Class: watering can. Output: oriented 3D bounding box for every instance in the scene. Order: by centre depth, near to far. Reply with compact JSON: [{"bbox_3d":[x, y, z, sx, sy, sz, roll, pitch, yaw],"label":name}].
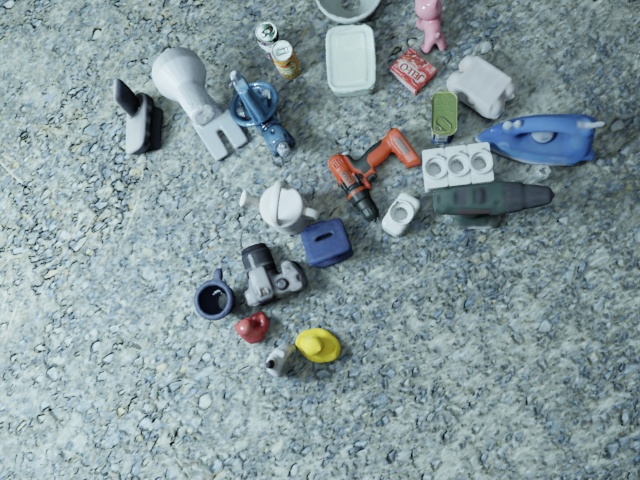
[{"bbox_3d":[-0.091,-0.073,1.277,0.172,0.194,0.101,-11,81,6],"label":"watering can"}]

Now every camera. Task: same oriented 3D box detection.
[{"bbox_3d":[-0.118,0.071,1.308,0.143,0.101,0.137,-22,80,4],"label":"camera"}]

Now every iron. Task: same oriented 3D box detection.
[{"bbox_3d":[0.478,-0.236,1.251,0.258,0.141,0.119,3,83,8],"label":"iron"}]

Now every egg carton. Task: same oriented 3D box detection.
[{"bbox_3d":[0.371,-0.352,1.317,0.150,0.069,0.107,37,88,11],"label":"egg carton"}]

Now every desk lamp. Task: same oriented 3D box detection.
[{"bbox_3d":[-0.275,-0.315,1.324,0.118,0.213,0.203,-34,79,2],"label":"desk lamp"}]

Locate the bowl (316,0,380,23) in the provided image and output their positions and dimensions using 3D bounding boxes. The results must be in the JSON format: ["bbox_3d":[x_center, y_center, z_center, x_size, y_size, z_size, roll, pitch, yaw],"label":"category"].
[{"bbox_3d":[0.073,-0.591,1.386,0.167,0.075,0.167,-1,82,7],"label":"bowl"}]

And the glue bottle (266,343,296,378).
[{"bbox_3d":[-0.092,0.264,1.242,0.037,0.173,0.078,24,86,10],"label":"glue bottle"}]

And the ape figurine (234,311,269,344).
[{"bbox_3d":[-0.159,0.198,1.301,0.077,0.092,0.076,3,83,8],"label":"ape figurine"}]

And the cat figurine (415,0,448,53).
[{"bbox_3d":[0.258,-0.517,1.330,0.067,0.118,0.128,-14,81,6],"label":"cat figurine"}]

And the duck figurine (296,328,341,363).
[{"bbox_3d":[-0.007,0.237,1.279,0.104,0.086,0.077,17,85,10],"label":"duck figurine"}]

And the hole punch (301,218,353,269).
[{"bbox_3d":[0.012,0.005,1.305,0.108,0.091,0.101,-22,80,4],"label":"hole punch"}]

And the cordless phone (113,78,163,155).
[{"bbox_3d":[-0.451,-0.291,1.358,0.094,0.185,0.147,-4,82,7],"label":"cordless phone"}]

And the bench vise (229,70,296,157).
[{"bbox_3d":[-0.126,-0.294,1.298,0.207,0.220,0.121,39,89,11],"label":"bench vise"}]

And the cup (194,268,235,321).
[{"bbox_3d":[-0.231,0.126,1.319,0.091,0.095,0.118,5,83,8],"label":"cup"}]

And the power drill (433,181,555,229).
[{"bbox_3d":[0.354,-0.076,1.211,0.229,0.208,0.076,-1,82,8],"label":"power drill"}]
